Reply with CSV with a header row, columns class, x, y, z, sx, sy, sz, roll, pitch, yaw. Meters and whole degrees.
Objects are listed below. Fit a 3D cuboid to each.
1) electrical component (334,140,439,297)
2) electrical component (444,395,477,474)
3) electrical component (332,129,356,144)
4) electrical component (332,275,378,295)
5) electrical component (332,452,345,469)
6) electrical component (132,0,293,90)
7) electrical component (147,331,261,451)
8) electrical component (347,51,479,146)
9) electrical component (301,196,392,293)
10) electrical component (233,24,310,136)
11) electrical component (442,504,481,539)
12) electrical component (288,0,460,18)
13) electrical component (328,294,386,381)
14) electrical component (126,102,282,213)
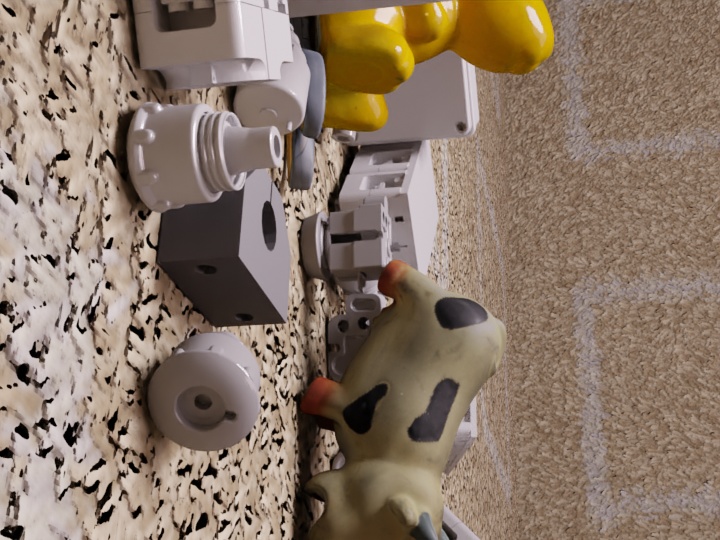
class,x,y,z,sx,sy,sz,roll,pitch,yaw
electrical component,0.023,-0.051,0.888,0.150,0.062,0.089,-72,155,-61
electrical component,0.055,0.106,0.911,0.186,0.060,0.105,96,-5,-70
electrical component,-0.009,-0.126,0.807,0.048,0.048,0.062,55,40,-68
electrical component,0.000,0.000,0.807,0.062,0.043,0.043,76,16,-45
electrical component,0.014,0.171,0.795,0.059,0.054,0.095,-25,111,-77
electrical component,-0.067,-0.115,0.503,0.089,0.050,0.055,-41,126,-76
electrical component,-0.065,0.047,0.478,0.062,0.048,0.048,-82,165,-69
electrical component,0.038,-0.161,0.873,0.056,0.109,0.108,-55,140,-68
electrical component,-0.009,-0.017,0.739,0.048,0.055,0.066,51,37,-70
electrical component,-0.048,-0.112,0.615,0.040,0.040,0.078,72,18,-50
electrical component,0.046,0.260,0.760,0.060,0.105,0.186,39,-26,41
electrical component,-0.003,-0.197,0.591,0.061,0.150,0.089,-79,161,-48
electrical component,0.009,0.057,0.801,0.057,0.058,0.078,7,82,-76
electrical component,-0.065,-0.050,0.460,0.048,0.062,0.048,-4,90,-78
